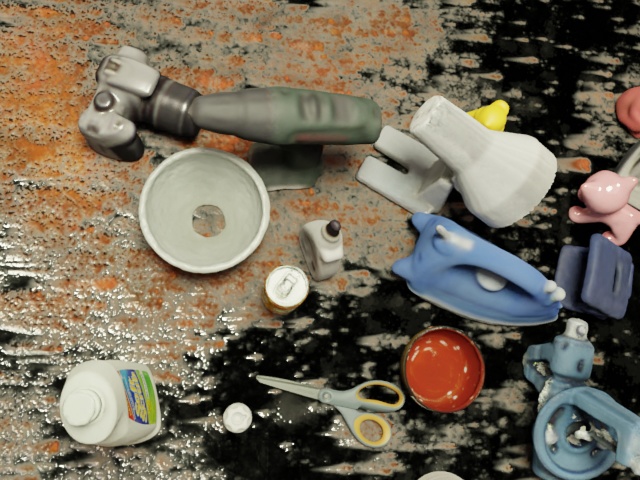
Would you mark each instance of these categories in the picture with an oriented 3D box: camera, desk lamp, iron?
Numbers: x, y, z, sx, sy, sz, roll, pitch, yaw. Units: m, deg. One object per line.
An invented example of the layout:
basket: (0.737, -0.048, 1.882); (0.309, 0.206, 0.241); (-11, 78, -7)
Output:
camera: (-0.231, -0.178, 0.769); (0.137, 0.100, 0.143); (20, 76, -4)
desk lamp: (0.172, -0.098, 0.755); (0.203, 0.213, 0.118); (29, 75, -1)
iron: (0.237, 0.046, 0.771); (0.258, 0.141, 0.119); (24, 75, -3)

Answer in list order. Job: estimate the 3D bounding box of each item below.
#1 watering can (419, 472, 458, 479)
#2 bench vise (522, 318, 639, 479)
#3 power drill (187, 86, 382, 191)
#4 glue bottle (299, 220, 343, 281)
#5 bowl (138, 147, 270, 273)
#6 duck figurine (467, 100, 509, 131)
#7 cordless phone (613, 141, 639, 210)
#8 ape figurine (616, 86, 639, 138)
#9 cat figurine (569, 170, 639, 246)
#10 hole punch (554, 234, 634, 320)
watering can: (0.180, 0.338, 0.672); (0.173, 0.194, 0.101); (-21, 81, -12)
bench vise: (0.321, 0.205, 0.709); (0.121, 0.219, 0.207); (-10, 79, -10)
power drill: (-0.044, -0.129, 0.732); (0.230, 0.208, 0.075); (-6, 79, -10)
glue bottle: (0.007, 0.003, 0.729); (0.037, 0.173, 0.078); (-17, 80, -11)
bowl: (-0.151, -0.033, 0.763); (0.167, 0.074, 0.167); (2, 77, -8)
duck figurine: (0.239, -0.164, 0.846); (0.077, 0.086, 0.105); (42, 75, 2)
cordless phone: (0.534, -0.101, 0.826); (0.147, 0.185, 0.094); (24, 75, -3)
ape figurine: (0.517, -0.214, 0.897); (0.078, 0.092, 0.076); (-29, 83, -13)
cat figurine: (0.428, -0.054, 0.835); (0.128, 0.117, 0.067); (32, 75, -1)
hole punch: (0.404, 0.053, 0.821); (0.101, 0.091, 0.109); (17, 76, -5)
